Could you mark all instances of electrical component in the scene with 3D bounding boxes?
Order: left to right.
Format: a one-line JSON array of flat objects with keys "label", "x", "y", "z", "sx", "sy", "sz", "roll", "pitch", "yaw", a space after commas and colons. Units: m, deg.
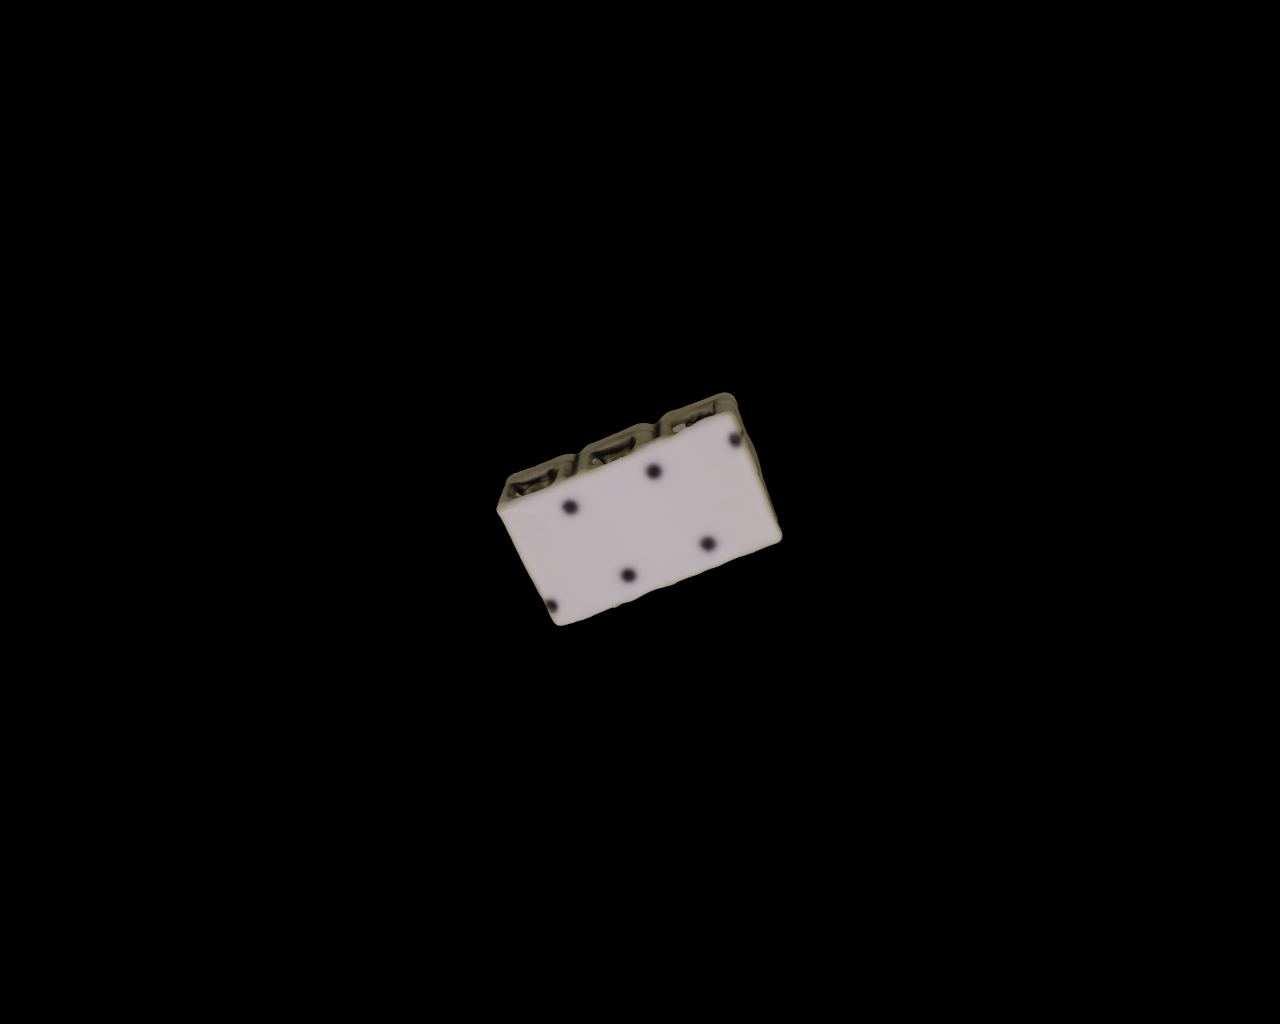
[{"label": "electrical component", "x": 0.001, "y": -0.003, "z": 0.650, "sx": 0.150, "sy": 0.089, "sz": 0.062, "roll": -21, "pitch": 18, "yaw": 7}]
